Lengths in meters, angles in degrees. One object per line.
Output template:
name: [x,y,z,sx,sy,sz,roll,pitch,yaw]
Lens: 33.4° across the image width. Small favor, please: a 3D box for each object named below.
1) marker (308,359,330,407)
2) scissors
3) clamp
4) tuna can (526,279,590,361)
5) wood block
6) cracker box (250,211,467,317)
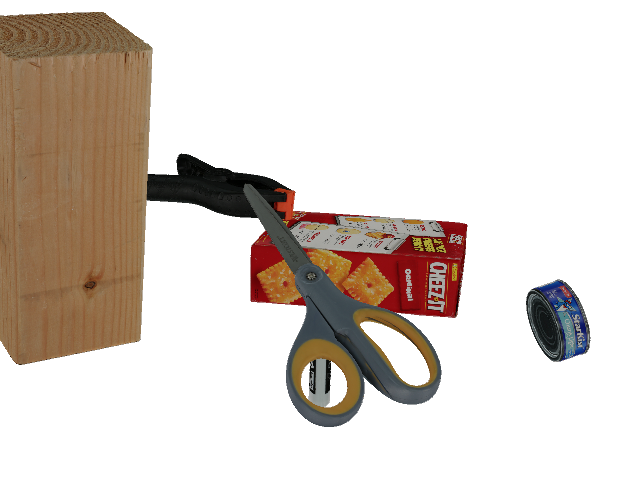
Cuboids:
marker: [0.000,0.092,0.904,0.020,0.121,0.020,1,36,-1]
scissors: [-0.015,0.039,0.644,0.096,0.016,0.202,-34,55,-27]
clamp: [-0.108,-0.048,1.017,0.172,0.039,0.120,14,27,33]
tuna can: [0.258,0.088,1.166,0.033,0.086,0.086,-17,3,-10]
wood block: [-0.170,-0.035,0.695,0.090,0.206,0.090,-9,30,-30]
cracker box: [0.046,0.023,1.144,0.214,0.072,0.164,5,15,9]
